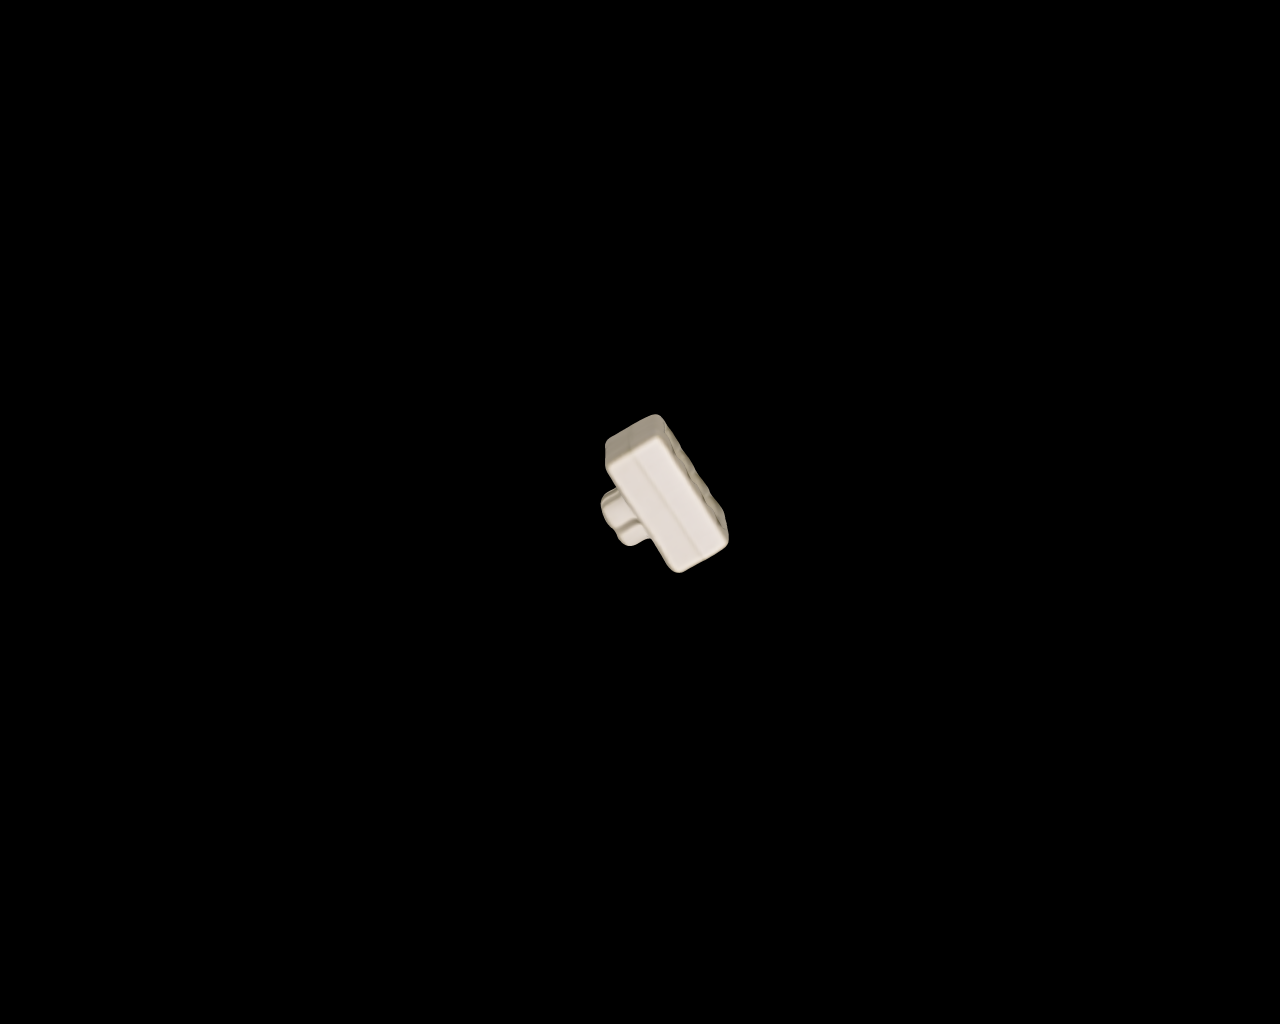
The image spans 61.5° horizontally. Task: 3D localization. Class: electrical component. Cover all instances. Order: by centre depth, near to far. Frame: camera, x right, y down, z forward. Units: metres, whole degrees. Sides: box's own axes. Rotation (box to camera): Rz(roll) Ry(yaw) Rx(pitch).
[{"bbox_3d":[0.001,-0.003,0.650,0.075,0.083,0.047,-30,20,12],"label":"electrical component"}]
